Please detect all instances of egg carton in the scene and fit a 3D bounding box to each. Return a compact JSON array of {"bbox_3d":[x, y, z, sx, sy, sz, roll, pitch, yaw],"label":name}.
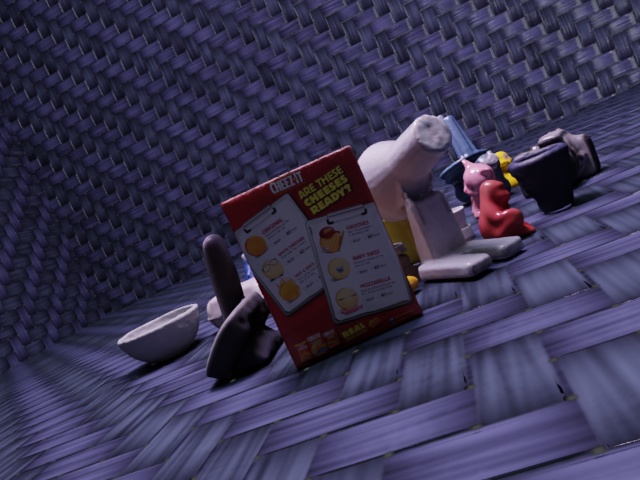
[{"bbox_3d":[-0.153,0.125,1.157,0.150,0.069,0.107,-23,5,15],"label":"egg carton"}]

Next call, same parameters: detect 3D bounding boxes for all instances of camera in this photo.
[{"bbox_3d":[0.417,-0.139,1.047,0.142,0.101,0.137,-20,7,40],"label":"camera"}]

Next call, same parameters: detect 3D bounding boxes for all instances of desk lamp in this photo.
[{"bbox_3d":[0.151,-0.058,0.804,0.118,0.213,0.202,-27,6,-24],"label":"desk lamp"}]

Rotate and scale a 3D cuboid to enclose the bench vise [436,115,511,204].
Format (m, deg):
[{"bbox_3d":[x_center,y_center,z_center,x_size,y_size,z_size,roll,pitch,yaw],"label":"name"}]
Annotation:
[{"bbox_3d":[0.341,-0.193,1.285,0.122,0.220,0.207,-27,6,-27],"label":"bench vise"}]

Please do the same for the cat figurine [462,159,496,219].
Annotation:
[{"bbox_3d":[0.313,-0.109,1.126,0.067,0.118,0.128,-23,5,12],"label":"cat figurine"}]

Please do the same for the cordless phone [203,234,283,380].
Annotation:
[{"bbox_3d":[-0.134,0.087,0.796,0.094,0.185,0.147,-24,5,7],"label":"cordless phone"}]

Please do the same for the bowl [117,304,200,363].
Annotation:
[{"bbox_3d":[-0.302,0.193,1.119,0.167,0.075,0.167,-24,5,3],"label":"bowl"}]

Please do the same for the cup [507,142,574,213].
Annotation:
[{"bbox_3d":[0.348,-0.091,0.902,0.092,0.095,0.117,-26,5,-20],"label":"cup"}]

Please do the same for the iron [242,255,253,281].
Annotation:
[{"bbox_3d":[-0.144,0.058,1.404,0.118,0.141,0.258,-23,5,13],"label":"iron"}]

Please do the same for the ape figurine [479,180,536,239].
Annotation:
[{"bbox_3d":[0.262,-0.045,0.837,0.076,0.092,0.078,-21,6,28],"label":"ape figurine"}]

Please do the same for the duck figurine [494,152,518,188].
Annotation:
[{"bbox_3d":[0.431,-0.166,1.344,0.077,0.086,0.105,-23,5,12],"label":"duck figurine"}]
